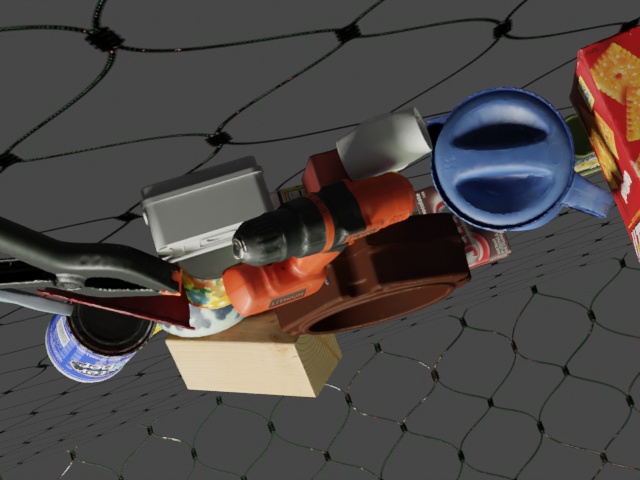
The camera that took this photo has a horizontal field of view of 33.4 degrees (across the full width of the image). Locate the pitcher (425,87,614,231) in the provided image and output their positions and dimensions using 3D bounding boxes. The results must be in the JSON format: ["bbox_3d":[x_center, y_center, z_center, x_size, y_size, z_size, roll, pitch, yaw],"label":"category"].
[{"bbox_3d":[0.206,-0.065,1.087,0.145,0.149,0.242,-24,171,13],"label":"pitcher"}]

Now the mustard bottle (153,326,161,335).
[{"bbox_3d":[-0.201,0.082,1.328,0.096,0.058,0.192,-8,165,-45],"label":"mustard bottle"}]

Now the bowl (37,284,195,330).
[{"bbox_3d":[-0.196,0.046,1.067,0.162,0.055,0.162,14,174,1],"label":"bowl"}]

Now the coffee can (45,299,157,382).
[{"bbox_3d":[-0.250,0.098,1.211,0.102,0.103,0.140,-14,168,-26],"label":"coffee can"}]

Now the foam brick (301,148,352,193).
[{"bbox_3d":[0.017,-0.055,1.045,0.053,0.051,0.078,-15,169,-12],"label":"foam brick"}]

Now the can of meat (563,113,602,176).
[{"bbox_3d":[0.317,-0.116,1.233,0.102,0.057,0.084,-19,167,-3],"label":"can of meat"}]

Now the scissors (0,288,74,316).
[{"bbox_3d":[-0.307,0.052,1.025,0.096,0.016,0.201,12,174,11],"label":"scissors"}]

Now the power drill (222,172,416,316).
[{"bbox_3d":[-0.023,0.010,0.973,0.184,0.057,0.188,-17,167,-31],"label":"power drill"}]

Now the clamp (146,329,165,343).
[{"bbox_3d":[-0.257,0.125,1.498,0.120,0.039,0.172,-13,164,-29],"label":"clamp"}]

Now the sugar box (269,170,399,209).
[{"bbox_3d":[-0.005,-0.032,1.135,0.176,0.048,0.093,-17,169,-16],"label":"sugar box"}]

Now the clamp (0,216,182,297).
[{"bbox_3d":[-0.219,0.019,0.918,0.209,0.036,0.165,7,160,-16],"label":"clamp"}]

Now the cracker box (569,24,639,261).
[{"bbox_3d":[0.307,-0.074,1.006,0.072,0.214,0.164,-21,169,7],"label":"cracker box"}]

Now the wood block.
[{"bbox_3d":[-0.089,0.144,1.426,0.206,0.091,0.090,-2,-147,31],"label":"wood block"}]

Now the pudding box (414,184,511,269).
[{"bbox_3d":[0.174,-0.021,1.310,0.090,0.113,0.039,-20,172,7],"label":"pudding box"}]

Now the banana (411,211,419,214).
[{"bbox_3d":[0.122,-0.013,1.463,0.197,0.037,0.069,-18,167,-2],"label":"banana"}]
